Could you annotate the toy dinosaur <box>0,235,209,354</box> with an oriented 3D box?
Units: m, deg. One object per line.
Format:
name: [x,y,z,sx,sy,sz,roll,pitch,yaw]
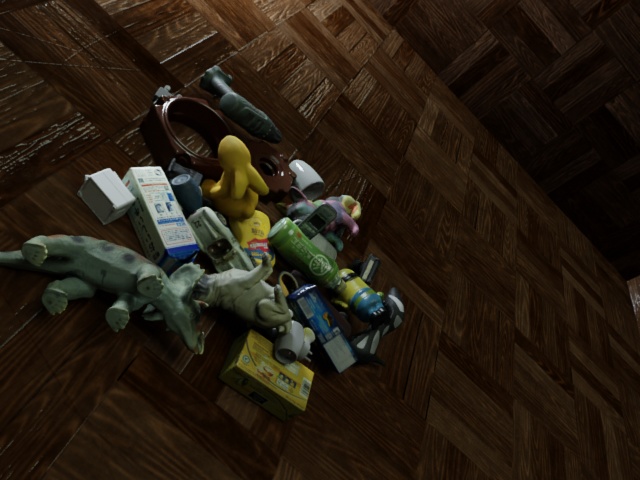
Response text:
toy dinosaur: [-0.361,0.056,0.908,0.405,0.131,0.192,25,7,-4]

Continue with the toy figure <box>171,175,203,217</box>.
toy figure: [-0.265,-0.064,1.136,0.058,0.064,0.154,-125,-165,-54]

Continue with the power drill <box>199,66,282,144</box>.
power drill: [-0.212,-0.347,1.405,0.207,0.086,0.232,54,14,19]

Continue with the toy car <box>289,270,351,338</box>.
toy car: [-0.003,0.155,1.264,0.202,0.053,0.089,46,21,-6]

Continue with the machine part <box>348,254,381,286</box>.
machine part: [0.116,0.077,1.396,0.039,0.139,0.084,21,83,-17]

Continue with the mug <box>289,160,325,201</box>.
mug: [-0.037,-0.169,1.482,0.109,0.080,0.107,-6,55,-46]

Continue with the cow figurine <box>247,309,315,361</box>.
cow figurine: [-0.097,0.189,1.127,0.167,0.068,0.098,43,48,-8]

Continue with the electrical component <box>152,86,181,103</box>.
electrical component: [-0.374,-0.339,1.314,0.063,0.021,0.094,36,38,-21]

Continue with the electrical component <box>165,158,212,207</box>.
electrical component: [-0.289,-0.114,1.169,0.119,0.075,0.048,29,42,-22]

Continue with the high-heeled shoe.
high-heeled shoe: [0.131,0.199,1.334,0.145,0.086,0.249,38,48,-30]

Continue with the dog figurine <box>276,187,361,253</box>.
dog figurine: [-0.004,-0.077,1.419,0.219,0.108,0.192,31,42,-22]

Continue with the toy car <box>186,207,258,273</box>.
toy car: [-0.199,0.023,1.117,0.201,0.073,0.056,56,10,-17]

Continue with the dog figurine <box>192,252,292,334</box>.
dog figurine: [-0.165,0.128,1.044,0.191,0.121,0.172,-22,68,-8]

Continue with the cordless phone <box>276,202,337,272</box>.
cordless phone: [-0.002,-0.003,1.289,0.146,0.184,0.089,42,33,-13]

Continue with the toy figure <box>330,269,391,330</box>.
toy figure: [0.098,0.139,1.306,0.082,0.089,0.180,1,25,-37]

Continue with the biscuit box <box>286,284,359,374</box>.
biscuit box: [0.004,0.193,1.183,0.059,0.063,0.202,-33,99,-19]

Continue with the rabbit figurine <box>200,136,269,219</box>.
rabbit figurine: [-0.189,-0.136,1.172,0.122,0.173,0.163,-13,39,-26]

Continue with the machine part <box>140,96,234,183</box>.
machine part: [-0.297,-0.235,1.255,0.201,0.087,0.201,-10,68,-49]

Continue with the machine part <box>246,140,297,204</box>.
machine part: [-0.144,-0.179,1.395,0.179,0.056,0.179,26,44,-28]

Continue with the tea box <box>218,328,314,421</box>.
tea box: [-0.102,0.265,1.051,0.169,0.068,0.098,39,36,-15]
